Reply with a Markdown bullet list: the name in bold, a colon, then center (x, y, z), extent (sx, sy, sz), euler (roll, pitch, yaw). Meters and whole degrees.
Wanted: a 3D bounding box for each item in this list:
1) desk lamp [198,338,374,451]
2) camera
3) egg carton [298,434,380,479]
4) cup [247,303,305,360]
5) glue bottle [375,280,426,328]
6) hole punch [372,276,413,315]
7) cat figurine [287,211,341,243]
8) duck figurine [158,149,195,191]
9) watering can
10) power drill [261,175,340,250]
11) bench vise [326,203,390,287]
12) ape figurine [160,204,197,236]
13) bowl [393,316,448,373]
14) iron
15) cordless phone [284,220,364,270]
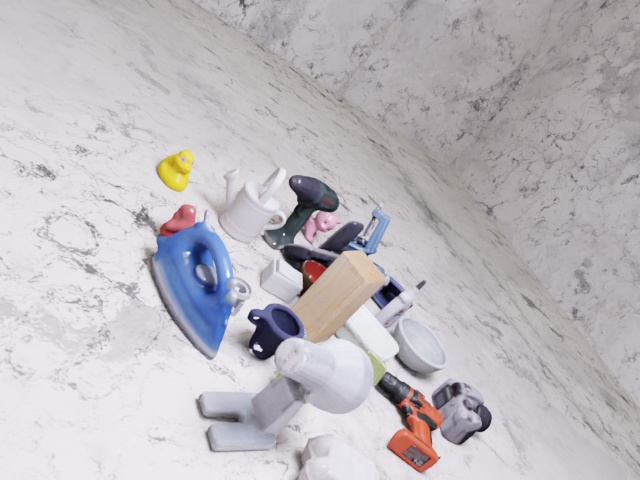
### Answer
- **desk lamp**: center (-0.045, 0.237, 0.907), extent (0.204, 0.213, 0.117), euler (17, 34, -45)
- **camera**: center (0.355, 0.413, 1.369), extent (0.137, 0.100, 0.143), euler (33, 25, -19)
- **egg carton**: center (0.034, 0.393, 0.943), extent (0.150, 0.069, 0.107), euler (37, 24, -12)
- **cup**: center (-0.101, 0.176, 1.075), extent (0.118, 0.095, 0.091), euler (27, 28, -32)
- **glue bottle**: center (0.214, 0.163, 1.490), extent (0.037, 0.173, 0.078), euler (52, 25, 23)
- **hole punch**: center (0.212, 0.154, 1.606), extent (0.108, 0.091, 0.101), euler (48, 24, 15)
- **cat figurine**: center (-0.008, -0.060, 1.598), extent (0.128, 0.117, 0.067), euler (38, 23, -10)
- **duck figurine**: center (-0.327, -0.176, 1.342), extent (0.078, 0.086, 0.104), euler (22, 30, -39)
- **watering can**: center (-0.150, -0.096, 1.343), extent (0.173, 0.194, 0.100), euler (25, 28, -34)
- **power drill**: center (-0.053, -0.071, 1.433), extent (0.075, 0.208, 0.230), euler (51, 25, 21)
- **bench vise**: center (0.137, 0.020, 1.558), extent (0.207, 0.219, 0.122), euler (45, 23, 7)
- **ape figurine**: center (-0.282, -0.036, 1.163), extent (0.076, 0.092, 0.078), euler (49, 24, 16)
- **bowl**: center (0.242, 0.279, 1.457), extent (0.168, 0.074, 0.167), euler (34, 24, -18)
- **iron**: center (-0.203, 0.071, 1.040), extent (0.119, 0.141, 0.257), euler (13, 37, -49)
- **cordless phone**: center (0.013, 0.005, 1.434), extent (0.148, 0.185, 0.094), euler (13, 36, -48)
